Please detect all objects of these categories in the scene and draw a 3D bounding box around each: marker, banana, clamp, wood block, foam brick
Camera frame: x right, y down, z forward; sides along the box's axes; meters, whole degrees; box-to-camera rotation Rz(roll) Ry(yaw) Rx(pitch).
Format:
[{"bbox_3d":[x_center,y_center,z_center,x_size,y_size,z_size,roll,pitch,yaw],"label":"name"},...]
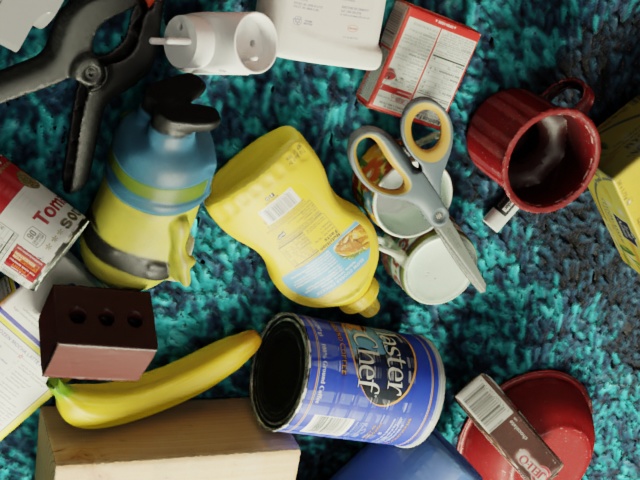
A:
[{"bbox_3d":[0.194,-0.058,0.966,0.020,0.020,0.121,38,96,-32],"label":"marker"},{"bbox_3d":[-0.138,0.120,0.889,0.197,0.037,0.070,-12,153,-37],"label":"banana"},{"bbox_3d":[-0.169,-0.116,0.780,0.171,0.039,0.120,-41,136,-2],"label":"clamp"},{"bbox_3d":[-0.132,0.198,0.916,0.205,0.091,0.090,1,114,-23],"label":"wood block"},{"bbox_3d":[-0.167,0.071,0.802,0.078,0.053,0.051,6,142,-27],"label":"foam brick"}]

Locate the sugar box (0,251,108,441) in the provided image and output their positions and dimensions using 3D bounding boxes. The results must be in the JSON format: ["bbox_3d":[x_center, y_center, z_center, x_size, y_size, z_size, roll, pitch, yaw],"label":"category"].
[{"bbox_3d":[-0.244,0.088,0.844,0.176,0.048,0.093,-41,122,-3],"label":"sugar box"}]

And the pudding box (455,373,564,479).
[{"bbox_3d":[0.176,0.180,1.003,0.039,0.113,0.090,-39,166,-2],"label":"pudding box"}]

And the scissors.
[{"bbox_3d":[0.104,-0.040,0.876,0.201,0.016,0.096,37,97,-31],"label":"scissors"}]

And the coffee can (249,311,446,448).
[{"bbox_3d":[0.023,0.123,0.933,0.140,0.103,0.103,12,109,-29],"label":"coffee can"}]

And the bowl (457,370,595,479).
[{"bbox_3d":[0.222,0.215,1.089,0.162,0.055,0.162,-9,118,-18],"label":"bowl"}]

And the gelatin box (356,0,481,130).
[{"bbox_3d":[0.080,-0.142,0.873,0.073,0.030,0.089,14,108,-28],"label":"gelatin box"}]

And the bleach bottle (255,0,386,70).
[{"bbox_3d":[0.020,-0.256,0.775,0.102,0.068,0.251,3,111,-25],"label":"bleach bottle"}]

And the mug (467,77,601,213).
[{"bbox_3d":[0.185,-0.090,0.910,0.093,0.082,0.117,32,100,-31],"label":"mug"}]

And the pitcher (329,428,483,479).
[{"bbox_3d":[0.046,0.288,1.006,0.243,0.145,0.149,-46,123,0],"label":"pitcher"}]

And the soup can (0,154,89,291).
[{"bbox_3d":[-0.227,-0.019,0.765,0.102,0.068,0.068,37,97,-9],"label":"soup can"}]

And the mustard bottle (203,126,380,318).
[{"bbox_3d":[-0.006,0.001,0.890,0.096,0.058,0.191,-38,122,3],"label":"mustard bottle"}]
